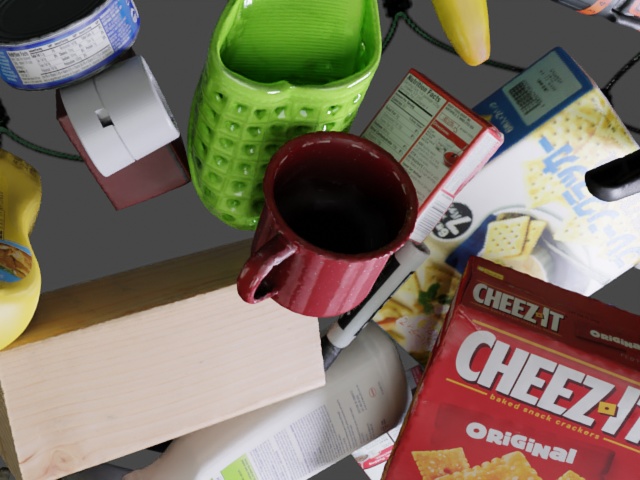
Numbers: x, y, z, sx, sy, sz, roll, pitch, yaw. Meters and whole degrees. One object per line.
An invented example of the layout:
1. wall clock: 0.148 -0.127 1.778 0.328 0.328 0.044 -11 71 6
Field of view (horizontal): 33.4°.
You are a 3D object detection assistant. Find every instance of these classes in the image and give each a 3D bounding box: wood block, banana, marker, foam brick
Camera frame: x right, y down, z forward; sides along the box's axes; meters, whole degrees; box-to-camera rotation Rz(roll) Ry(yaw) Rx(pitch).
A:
1. wood block: -0.110 0.072 0.689 0.205 0.090 0.091 -16 109 -27
2. banana: 0.068 -0.184 0.602 0.037 0.069 0.197 -15 145 4
3. marker: 0.030 0.046 0.717 0.020 0.020 0.121 25 118 -30
4. foam brick: -0.120 -0.068 0.654 0.051 0.053 0.078 -24 128 4

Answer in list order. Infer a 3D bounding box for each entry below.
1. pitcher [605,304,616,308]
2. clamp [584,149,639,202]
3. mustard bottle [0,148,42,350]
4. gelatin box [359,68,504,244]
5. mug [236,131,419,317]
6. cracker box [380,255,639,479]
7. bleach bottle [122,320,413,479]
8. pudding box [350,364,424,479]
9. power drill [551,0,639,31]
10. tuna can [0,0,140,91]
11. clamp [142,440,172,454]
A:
1. pitcher: 0.295 0.144 0.879 0.242 0.145 0.149 4 152 -21
2. clamp: 0.260 -0.066 0.704 0.164 0.036 0.209 -52 139 6
3. mustard bottle: -0.208 0.015 0.604 0.096 0.192 0.058 12 123 -23
4. gelatin box: 0.063 -0.054 0.687 0.089 0.073 0.030 -52 147 9
5. mug: -0.004 0.001 0.642 0.117 0.093 0.082 -38 164 -32
6. cracker box: 0.142 0.136 0.742 0.164 0.072 0.214 20 125 5
7. bleach bottle: -0.054 0.151 0.789 0.250 0.068 0.102 -29 128 -12
8. pudding box: 0.073 0.165 0.894 0.090 0.039 0.113 -28 130 7
9. power drill: 0.206 -0.214 0.624 0.184 0.057 0.188 9 127 -26
10. tuna can: -0.143 -0.119 0.587 0.086 0.086 0.033 -19 130 0
11. clamp: -0.078 0.166 0.854 0.120 0.039 0.171 -22 125 3
